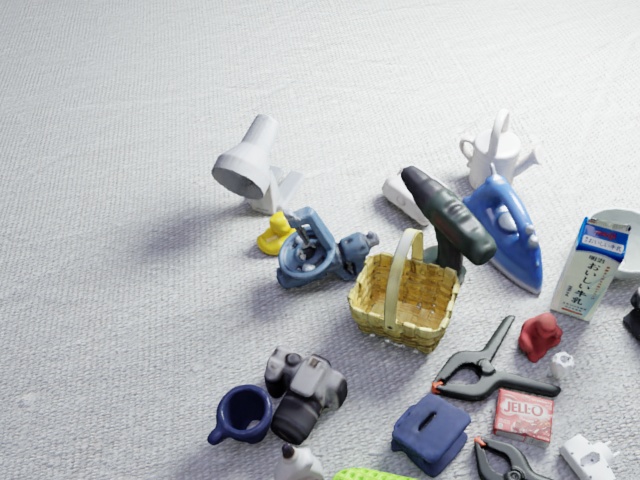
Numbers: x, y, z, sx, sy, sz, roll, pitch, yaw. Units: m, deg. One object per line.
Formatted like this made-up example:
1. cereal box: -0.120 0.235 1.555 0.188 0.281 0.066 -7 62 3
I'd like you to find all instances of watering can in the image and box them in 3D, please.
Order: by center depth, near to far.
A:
1. watering can: 0.391 -0.197 1.242 0.172 0.194 0.101 3 51 9

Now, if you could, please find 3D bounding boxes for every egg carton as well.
1. egg carton: 0.212 -0.101 1.264 0.107 0.069 0.150 -35 56 -21

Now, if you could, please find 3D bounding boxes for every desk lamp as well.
1. desk lamp: -0.132 -0.154 1.251 0.117 0.214 0.203 16 54 19

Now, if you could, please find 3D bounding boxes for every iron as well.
1. iron: 0.383 -0.029 1.139 0.118 0.142 0.257 -16 51 -7

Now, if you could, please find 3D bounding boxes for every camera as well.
1. camera: -0.042 0.263 0.973 0.142 0.101 0.137 19 55 21

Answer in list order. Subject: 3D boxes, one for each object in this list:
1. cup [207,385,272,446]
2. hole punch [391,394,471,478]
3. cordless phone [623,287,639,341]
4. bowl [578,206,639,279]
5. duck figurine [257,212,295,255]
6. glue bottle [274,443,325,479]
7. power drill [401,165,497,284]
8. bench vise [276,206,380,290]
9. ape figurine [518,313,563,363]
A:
1. cup: -0.128 0.309 0.949 0.118 0.095 0.091 -37 56 -22
2. hole punch: 0.175 0.307 0.919 0.100 0.091 0.109 36 62 30
3. cordless phone: 0.605 0.119 0.965 0.094 0.185 0.147 -19 51 -9
4. bowl: 0.586 0.017 1.122 0.167 0.075 0.167 -3 51 4
5. duck figurine: -0.088 -0.022 1.221 0.105 0.086 0.077 -22 52 -11
6. glue bottle: -0.037 0.341 0.861 0.078 0.173 0.037 -18 51 -8
7. power drill: 0.233 -0.012 1.098 0.076 0.209 0.229 -33 55 -19
8. bench vise: 0.004 -0.004 1.109 0.208 0.220 0.121 -27 53 -15
9. ape figurine: 0.392 0.162 1.013 0.077 0.092 0.076 -3 51 4
